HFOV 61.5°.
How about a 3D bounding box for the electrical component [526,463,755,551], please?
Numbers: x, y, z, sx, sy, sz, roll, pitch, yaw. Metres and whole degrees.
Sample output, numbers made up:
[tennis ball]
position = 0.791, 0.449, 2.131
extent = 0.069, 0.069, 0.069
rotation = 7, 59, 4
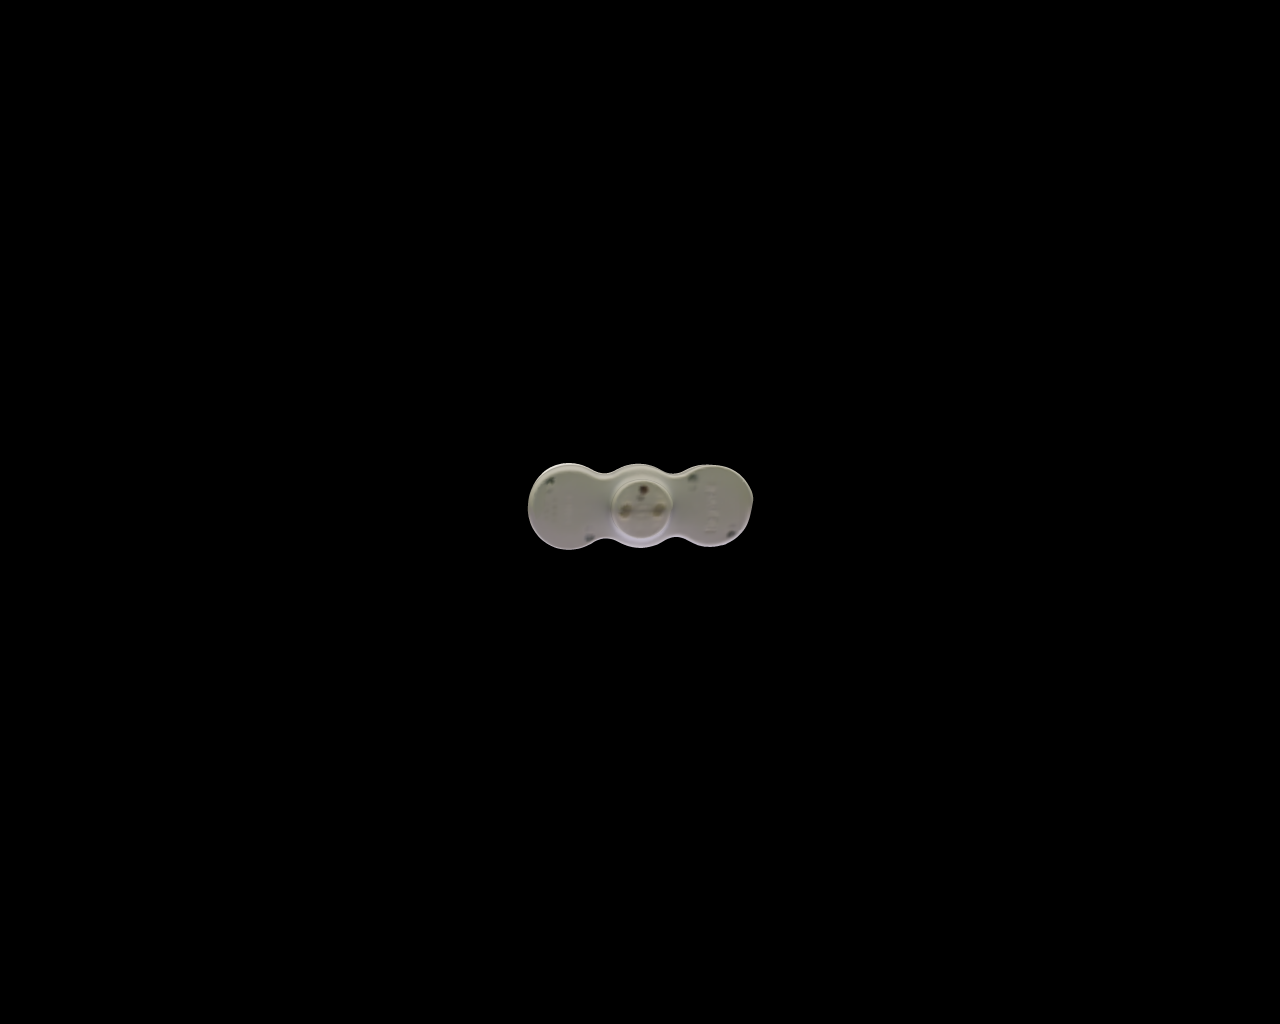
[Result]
[electrical component]
position = 0.001, -0.003, 0.650
extent = 0.138, 0.052, 0.074
rotation = 0, 4, -2
